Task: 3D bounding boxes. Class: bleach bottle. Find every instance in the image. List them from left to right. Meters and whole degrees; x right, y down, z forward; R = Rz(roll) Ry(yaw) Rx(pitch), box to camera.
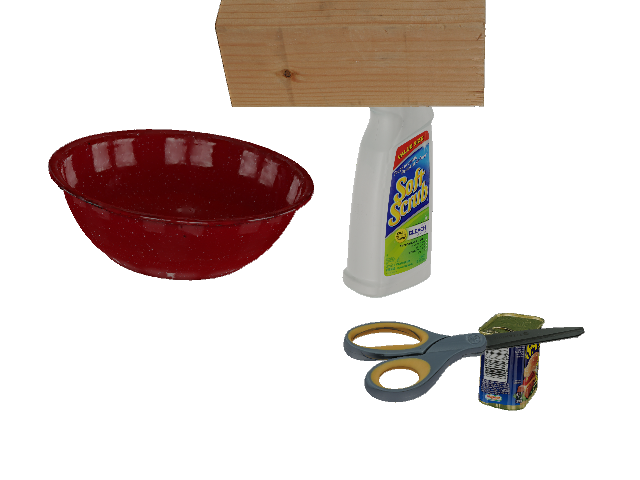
[{"bbox_3d":[0.076,-0.069,1.158,0.102,0.251,0.068,-18,29,-34],"label":"bleach bottle"}]

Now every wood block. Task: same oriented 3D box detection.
[{"bbox_3d":[0.029,-0.168,0.860,0.206,0.090,0.091,1,-40,8],"label":"wood block"}]

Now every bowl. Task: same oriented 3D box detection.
[{"bbox_3d":[-0.087,-0.019,0.662,0.162,0.055,0.162,7,22,-3],"label":"bowl"}]

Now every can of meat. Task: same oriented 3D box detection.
[{"bbox_3d":[0.210,0.133,1.179,0.058,0.084,0.102,6,11,23],"label":"can of meat"}]

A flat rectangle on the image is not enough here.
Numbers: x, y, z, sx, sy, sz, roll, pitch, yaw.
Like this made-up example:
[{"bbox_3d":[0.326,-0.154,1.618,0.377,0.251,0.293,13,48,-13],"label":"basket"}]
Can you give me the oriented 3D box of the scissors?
[{"bbox_3d":[0.118,0.098,0.871,0.202,0.016,0.096,3,37,4],"label":"scissors"}]
